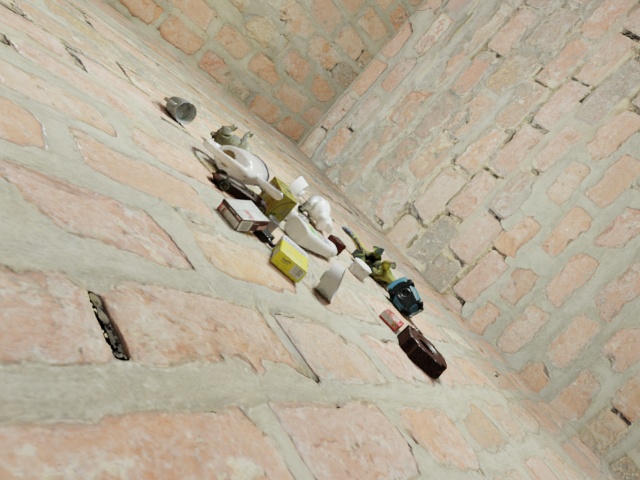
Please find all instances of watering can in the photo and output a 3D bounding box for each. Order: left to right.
[{"bbox_3d":[-0.229,-0.218,1.668,0.350,0.103,0.224,37,8,15],"label":"watering can"}]

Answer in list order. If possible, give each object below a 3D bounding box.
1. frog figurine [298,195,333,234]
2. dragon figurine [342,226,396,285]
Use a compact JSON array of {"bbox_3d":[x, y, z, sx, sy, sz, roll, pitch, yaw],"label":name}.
[{"bbox_3d":[0.006,-0.105,2.087,0.161,0.124,0.134,36,-16,41],"label":"frog figurine"},{"bbox_3d":[0.239,0.117,2.179,0.418,0.122,0.238,53,-3,39],"label":"dragon figurine"}]
